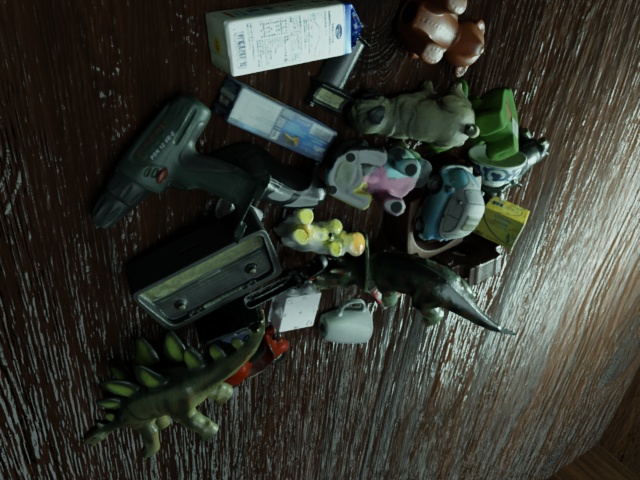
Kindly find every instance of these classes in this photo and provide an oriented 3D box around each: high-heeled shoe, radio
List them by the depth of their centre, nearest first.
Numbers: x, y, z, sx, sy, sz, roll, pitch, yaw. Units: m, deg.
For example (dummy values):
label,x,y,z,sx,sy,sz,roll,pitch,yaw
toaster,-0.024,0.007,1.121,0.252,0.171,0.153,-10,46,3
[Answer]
label,x,y,z,sx,sy,sz,roll,pitch,yaw
radio,-0.185,0.050,0.885,0.230,0.073,0.131,-26,140,-5
high-heeled shoe,-0.104,-0.088,0.910,0.249,0.086,0.145,-4,154,-15

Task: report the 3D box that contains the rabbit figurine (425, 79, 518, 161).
label,x,y,z,sx,sy,sz,roll,pitch,yaw
rabbit figurine,0.280,-0.233,1.035,0.121,0.170,0.159,32,56,-47

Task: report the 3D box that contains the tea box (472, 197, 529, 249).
label,x,y,z,sx,sy,sz,roll,pitch,yaw
tea box,0.421,-0.044,1.243,0.169,0.098,0.068,-32,146,-63

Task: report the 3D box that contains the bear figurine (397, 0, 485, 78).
label,x,y,z,sx,sy,sz,roll,pitch,yaw
bear figurine,0.229,-0.345,0.924,0.196,0.132,0.120,14,113,-35

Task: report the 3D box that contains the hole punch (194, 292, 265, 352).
label,x,y,z,sx,sy,sz,roll,pitch,yaw
hole punch,-0.160,0.153,0.972,0.116,0.142,0.092,-21,129,-7

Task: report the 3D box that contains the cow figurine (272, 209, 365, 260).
label,x,y,z,sx,sy,sz,roll,pitch,yaw
cow figurine,-0.001,-0.001,0.997,0.167,0.098,0.068,19,72,-33

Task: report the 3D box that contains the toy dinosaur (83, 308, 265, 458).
label,x,y,z,sx,sy,sz,roll,pitch,yaw
toy dinosaur,-0.247,0.252,0.914,0.471,0.105,0.198,-30,121,17

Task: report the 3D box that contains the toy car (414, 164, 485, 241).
label,x,y,z,sx,sy,sz,roll,pitch,yaw
toy car,0.259,-0.059,1.036,0.109,0.103,0.161,4,114,-37

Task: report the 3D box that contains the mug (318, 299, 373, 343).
label,x,y,z,sx,sy,sz,roll,pitch,yaw
mug,0.055,0.181,1.184,0.107,0.081,0.109,-2,125,-26

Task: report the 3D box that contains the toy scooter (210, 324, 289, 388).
label,x,y,z,sx,sy,sz,roll,pitch,yaw
toy scooter,-0.140,0.221,1.052,0.184,0.075,0.135,-19,148,-27

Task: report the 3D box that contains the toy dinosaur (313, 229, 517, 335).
label,x,y,z,sx,sy,sz,roll,pitch,yaw
toy dinosaur,0.190,0.084,1.067,0.131,0.405,0.192,-70,156,-15

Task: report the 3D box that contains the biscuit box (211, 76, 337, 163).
label,x,y,z,sx,sy,sz,roll,pitch,yaw
biscuit box,-0.067,-0.187,0.852,0.202,0.063,0.059,16,107,-43

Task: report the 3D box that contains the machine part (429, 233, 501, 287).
label,x,y,z,sx,sy,sz,roll,pitch,yaw
machine part,0.321,0.032,1.220,0.179,0.180,0.055,-21,126,-25

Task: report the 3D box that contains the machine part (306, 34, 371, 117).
label,x,y,z,sx,sy,sz,roll,pitch,yaw
machine part,0.033,-0.276,0.886,0.084,0.039,0.138,13,113,-33

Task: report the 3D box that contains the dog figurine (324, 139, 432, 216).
label,x,y,z,sx,sy,sz,roll,pitch,yaw
dog figurine,0.109,-0.131,0.970,0.192,0.219,0.108,14,113,3

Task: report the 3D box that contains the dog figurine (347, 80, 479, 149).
label,x,y,z,sx,sy,sz,roll,pitch,yaw
dog figurine,0.161,-0.207,0.940,0.190,0.173,0.121,-19,118,-35

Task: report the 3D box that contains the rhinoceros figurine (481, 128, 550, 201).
label,x,y,z,sx,sy,sz,roll,pitch,yaw
rhinoceros figurine,0.447,-0.172,1.248,0.190,0.073,0.112,-41,144,-9

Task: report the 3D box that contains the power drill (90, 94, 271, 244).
label,x,y,z,sx,sy,sz,roll,pitch,yaw
power drill,-0.190,-0.075,0.778,0.207,0.086,0.232,30,92,-2

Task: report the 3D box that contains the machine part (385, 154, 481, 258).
label,x,y,z,sx,sy,sz,roll,pitch,yaw
machine part,0.239,-0.070,1.146,0.201,0.087,0.201,-22,131,-23
